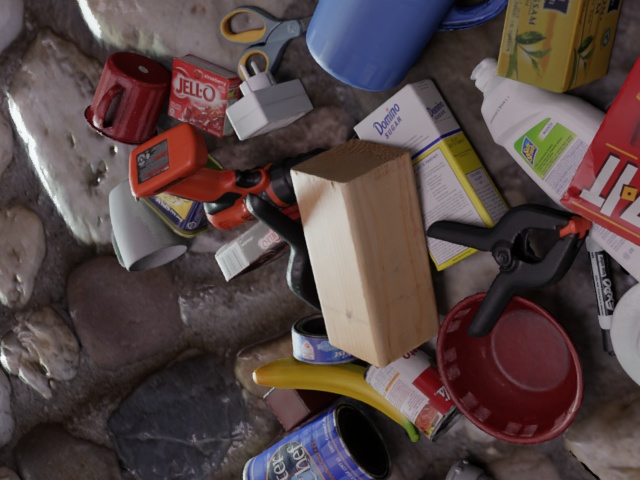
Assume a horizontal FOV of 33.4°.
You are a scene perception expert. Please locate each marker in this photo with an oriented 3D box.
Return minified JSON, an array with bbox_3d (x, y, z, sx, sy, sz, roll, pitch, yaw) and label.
[{"bbox_3d":[0.270,0.052,1.013,0.020,0.020,0.121,-3,104,39],"label":"marker"}]

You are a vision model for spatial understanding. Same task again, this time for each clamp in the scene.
[{"bbox_3d":[0.179,0.025,0.994,0.172,0.039,0.120,-16,95,48],"label":"clamp"},{"bbox_3d":[-0.008,0.001,1.143,0.036,0.164,0.210,31,134,41],"label":"clamp"}]

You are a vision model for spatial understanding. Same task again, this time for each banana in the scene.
[{"bbox_3d":[0.025,0.164,1.196,0.198,0.069,0.037,18,118,2],"label":"banana"}]

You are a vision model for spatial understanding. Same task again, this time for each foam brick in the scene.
[{"bbox_3d":[-0.015,0.179,1.250,0.053,0.078,0.051,54,131,12],"label":"foam brick"}]

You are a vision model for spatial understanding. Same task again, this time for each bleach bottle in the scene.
[{"bbox_3d":[0.237,-0.081,0.964,0.251,0.067,0.103,47,128,18],"label":"bleach bottle"}]

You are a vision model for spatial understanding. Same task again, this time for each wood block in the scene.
[{"bbox_3d":[0.048,0.012,1.090,0.091,0.090,0.206,20,129,49],"label":"wood block"}]

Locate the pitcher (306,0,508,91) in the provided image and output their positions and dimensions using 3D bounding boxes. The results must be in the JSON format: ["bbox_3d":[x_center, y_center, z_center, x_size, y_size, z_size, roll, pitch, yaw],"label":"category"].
[{"bbox_3d":[0.090,-0.254,0.985,0.149,0.144,0.243,54,135,26],"label":"pitcher"}]

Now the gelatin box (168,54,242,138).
[{"bbox_3d":[-0.136,-0.169,1.250,0.089,0.030,0.073,26,121,29],"label":"gelatin box"}]

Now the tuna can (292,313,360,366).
[{"bbox_3d":[0.011,0.110,1.198,0.086,0.085,0.034,7,108,37],"label":"tuna can"}]

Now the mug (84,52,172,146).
[{"bbox_3d":[-0.232,-0.169,1.275,0.093,0.117,0.082,32,120,11],"label":"mug"}]

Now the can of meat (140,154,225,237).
[{"bbox_3d":[-0.166,-0.069,1.295,0.102,0.057,0.084,42,125,18],"label":"can of meat"}]

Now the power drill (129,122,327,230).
[{"bbox_3d":[-0.097,-0.070,1.157,0.185,0.187,0.057,-24,63,34],"label":"power drill"}]

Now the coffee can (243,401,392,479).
[{"bbox_3d":[-0.003,0.264,1.227,0.140,0.102,0.103,-36,82,20],"label":"coffee can"}]

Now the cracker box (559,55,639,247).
[{"bbox_3d":[0.315,-0.083,0.845,0.164,0.072,0.214,32,99,26],"label":"cracker box"}]

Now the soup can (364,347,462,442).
[{"bbox_3d":[0.106,0.159,1.152,0.102,0.068,0.069,41,127,21],"label":"soup can"}]

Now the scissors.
[{"bbox_3d":[-0.030,-0.211,1.159,0.202,0.016,0.096,13,115,35],"label":"scissors"}]

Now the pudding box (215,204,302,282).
[{"bbox_3d":[-0.053,-0.002,1.206,0.114,0.089,0.039,-33,83,42],"label":"pudding box"}]

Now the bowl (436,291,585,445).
[{"bbox_3d":[0.199,0.120,1.071,0.162,0.055,0.162,15,115,35],"label":"bowl"}]

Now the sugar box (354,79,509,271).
[{"bbox_3d":[0.116,-0.065,1.077,0.094,0.048,0.176,-34,81,44],"label":"sugar box"}]
